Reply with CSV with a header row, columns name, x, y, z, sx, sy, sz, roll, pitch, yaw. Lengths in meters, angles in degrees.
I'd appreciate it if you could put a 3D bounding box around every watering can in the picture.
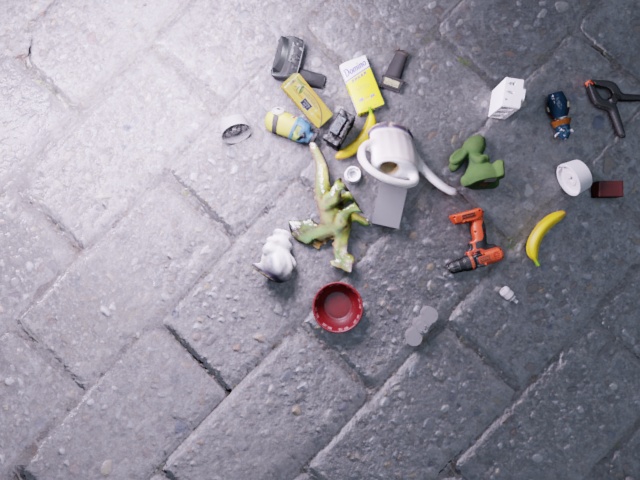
name,x,y,z,sx,sy,sz,roll,pitch,yaw
watering can,0.269,-0.250,1.614,0.347,0.102,0.229,12,56,-22

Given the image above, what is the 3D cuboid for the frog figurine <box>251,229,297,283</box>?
name,x,y,z,sx,sy,sz,roll,pitch,yaw
frog figurine,-0.126,0.051,1.635,0.136,0.123,0.160,37,80,-30

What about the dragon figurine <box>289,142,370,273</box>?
name,x,y,z,sx,sy,sz,roll,pitch,yaw
dragon figurine,0.005,-0.083,1.645,0.242,0.122,0.411,-35,86,8
